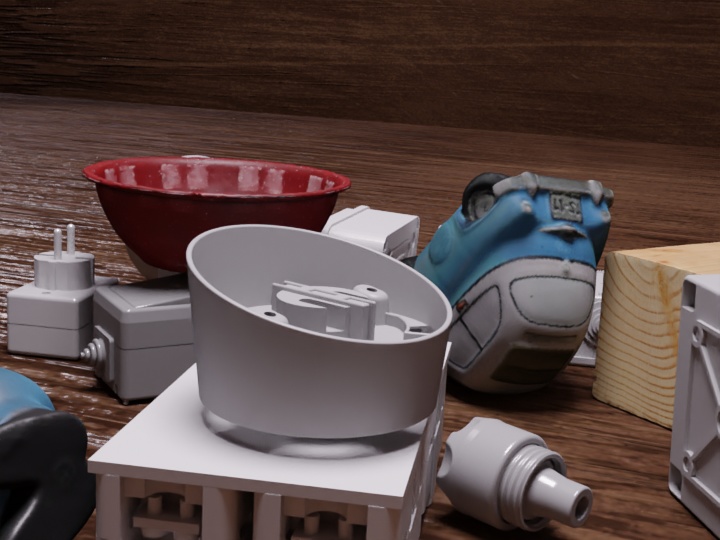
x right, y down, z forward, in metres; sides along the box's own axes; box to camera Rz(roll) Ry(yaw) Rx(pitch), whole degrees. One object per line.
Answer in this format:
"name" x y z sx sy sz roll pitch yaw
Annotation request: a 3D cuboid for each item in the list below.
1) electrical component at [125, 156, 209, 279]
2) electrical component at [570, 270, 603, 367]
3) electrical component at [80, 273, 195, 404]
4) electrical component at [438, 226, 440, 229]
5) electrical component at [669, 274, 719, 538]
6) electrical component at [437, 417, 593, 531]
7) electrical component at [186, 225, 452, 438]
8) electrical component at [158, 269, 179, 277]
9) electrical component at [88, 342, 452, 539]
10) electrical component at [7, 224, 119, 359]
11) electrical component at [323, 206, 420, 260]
"electrical component" -0.118 -0.028 0.820 0.108 0.108 0.060 -6 21 -35
"electrical component" 0.165 0.031 0.737 0.100 0.048 0.099 5 12 10
"electrical component" -0.113 0.036 0.619 0.096 0.061 0.062 -4 14 -29
"electrical component" 0.092 0.003 0.830 0.078 0.057 0.113 4 12 6
"electrical component" 0.179 0.063 0.450 0.056 0.108 0.108 -2 13 -8
"electrical component" 0.067 0.090 0.454 0.062 0.043 0.043 16 18 42
"electrical component" -0.015 0.022 0.402 0.099 0.064 0.099 3 12 -1
"electrical component" -0.102 0.013 0.729 0.062 0.061 0.096 -1 13 -20
"electrical component" -0.024 0.078 0.444 0.105 0.060 0.186 5 12 9
"electrical component" -0.188 0.010 0.684 0.047 0.076 0.065 5 12 10
"electrical component" 0.000 0.000 0.775 0.057 0.078 0.113 9 13 14
